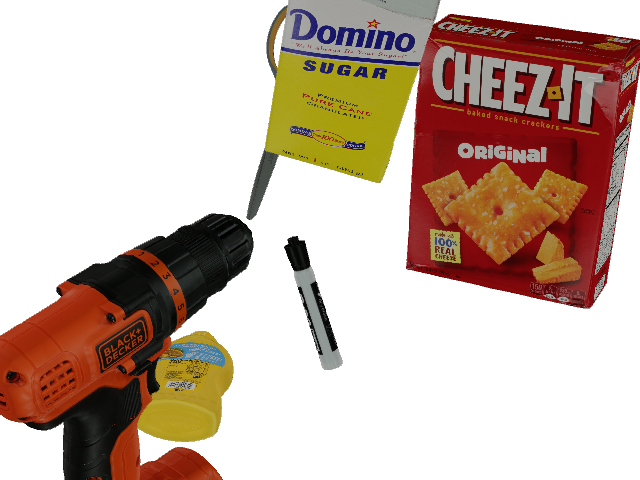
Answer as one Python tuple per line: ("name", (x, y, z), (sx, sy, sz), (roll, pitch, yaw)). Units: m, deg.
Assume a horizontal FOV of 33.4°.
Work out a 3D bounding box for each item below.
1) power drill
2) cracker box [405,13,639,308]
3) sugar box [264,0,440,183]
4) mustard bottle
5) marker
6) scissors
("power drill", (-0.101, 0.092, 0.622), (0.057, 0.188, 0.184), (21, 40, 37))
("cracker box", (0.160, -0.064, 0.872), (0.164, 0.214, 0.072), (13, 28, 23))
("sugar box", (0.018, -0.114, 0.723), (0.093, 0.048, 0.176), (15, -30, 1))
("mustard bottle", (-0.154, 0.161, 1.264), (0.096, 0.058, 0.191), (4, 25, 3))
("marker", (-0.006, 0.054, 0.924), (0.020, 0.121, 0.020), (-16, 12, 3))
("scissors", (-0.015, -0.117, 0.978), (0.096, 0.202, 0.016), (3, -3, 10))
